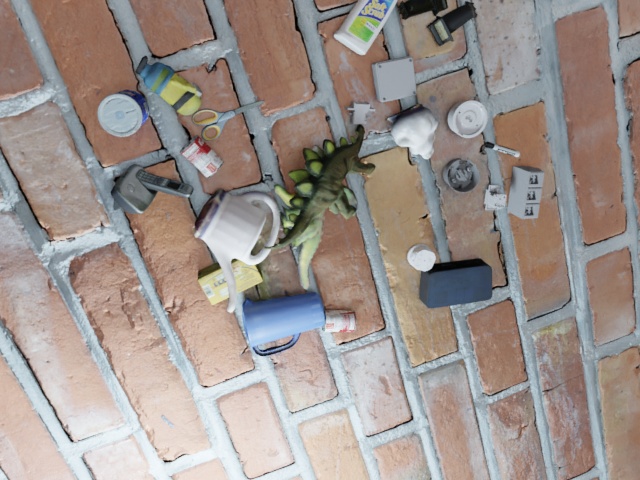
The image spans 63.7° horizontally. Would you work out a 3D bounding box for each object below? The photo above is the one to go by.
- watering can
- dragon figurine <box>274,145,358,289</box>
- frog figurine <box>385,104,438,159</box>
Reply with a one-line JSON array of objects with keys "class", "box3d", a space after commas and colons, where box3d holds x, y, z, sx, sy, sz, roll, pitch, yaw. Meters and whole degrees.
[{"class": "watering can", "box3d": [-0.248, 0.004, 1.434, 0.223, 0.103, 0.352, 28, 71, -12]}, {"class": "dragon figurine", "box3d": [0.005, -0.076, 1.508, 0.244, 0.123, 0.404, -19, 111, -14]}, {"class": "frog figurine", "box3d": [0.280, -0.302, 1.481, 0.139, 0.122, 0.158, -30, 101, -21]}]
